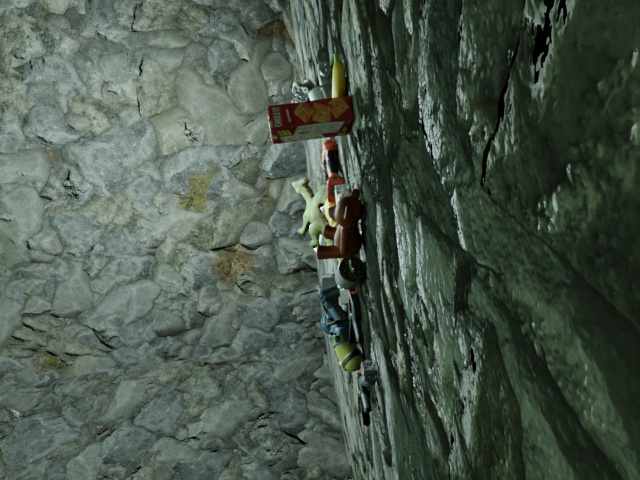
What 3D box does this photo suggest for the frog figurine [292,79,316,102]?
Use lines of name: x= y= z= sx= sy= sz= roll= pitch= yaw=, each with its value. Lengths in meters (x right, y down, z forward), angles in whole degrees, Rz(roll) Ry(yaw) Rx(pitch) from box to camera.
frog figurine: x=-0.040 y=-0.597 z=2.145 sx=0.161 sy=0.122 sz=0.137 roll=-17 pitch=-88 yaw=-58

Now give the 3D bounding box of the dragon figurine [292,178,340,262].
dragon figurine: x=0.008 y=-0.104 z=1.984 sx=0.417 sy=0.123 sz=0.237 roll=44 pitch=136 yaw=40

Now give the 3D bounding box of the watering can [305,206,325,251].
watering can: x=0.007 y=-0.112 z=2.216 sx=0.230 sy=0.104 sz=0.339 roll=-104 pitch=20 yaw=-49
